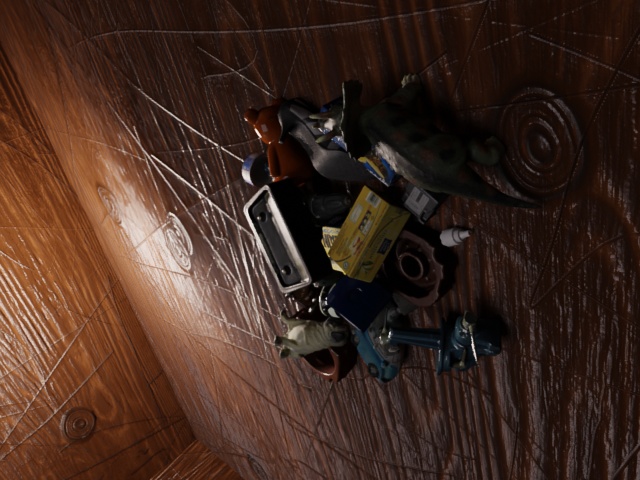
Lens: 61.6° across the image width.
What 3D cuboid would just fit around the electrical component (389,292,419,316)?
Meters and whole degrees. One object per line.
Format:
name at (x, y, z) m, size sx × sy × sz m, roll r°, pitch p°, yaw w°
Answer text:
electrical component at (0.189, 0.130, 1.196) m, size 0.094 × 0.021 × 0.063 m, roll -32°, pitch 93°, yaw 13°

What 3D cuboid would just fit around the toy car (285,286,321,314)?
toy car at (-0.039, 0.141, 1.431) m, size 0.089 × 0.053 × 0.202 m, roll 37°, pitch -176°, yaw 1°

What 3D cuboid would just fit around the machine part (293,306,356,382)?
machine part at (0.009, 0.298, 1.563) m, size 0.201 × 0.087 × 0.201 m, roll 32°, pitch 142°, yaw 31°

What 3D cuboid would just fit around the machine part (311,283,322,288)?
machine part at (-0.019, 0.102, 1.431) m, size 0.139 × 0.084 × 0.039 m, roll 25°, pitch 106°, yaw 48°

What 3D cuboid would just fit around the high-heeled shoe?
high-heeled shoe at (0.021, -0.214, 1.135) m, size 0.249 × 0.145 × 0.086 m, roll 23°, pitch 141°, yaw -3°

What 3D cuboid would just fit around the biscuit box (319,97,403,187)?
biscuit box at (0.086, -0.194, 1.046) m, size 0.203 × 0.063 × 0.059 m, roll 41°, pitch 144°, yaw 18°

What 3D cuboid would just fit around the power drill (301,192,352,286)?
power drill at (-0.002, -0.004, 1.196) m, size 0.232 × 0.086 × 0.207 m, roll 4°, pitch 116°, yaw 47°

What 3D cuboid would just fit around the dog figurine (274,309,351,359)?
dog figurine at (-0.007, 0.263, 1.421) m, size 0.191 × 0.121 × 0.172 m, roll 4°, pitch 160°, yaw 14°

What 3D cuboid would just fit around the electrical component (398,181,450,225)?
electrical component at (0.203, -0.093, 1.005) m, size 0.075 × 0.048 × 0.119 m, roll 46°, pitch 148°, yaw 12°

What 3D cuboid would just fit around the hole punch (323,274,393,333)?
hole punch at (0.084, 0.125, 1.154) m, size 0.116 × 0.142 × 0.092 m, roll 38°, pitch -179°, yaw -3°

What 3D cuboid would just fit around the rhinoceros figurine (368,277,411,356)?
rhinoceros figurine at (0.155, 0.177, 1.250) m, size 0.073 × 0.112 × 0.190 m, roll 4°, pitch 114°, yaw 47°

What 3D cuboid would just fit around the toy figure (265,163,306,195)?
toy figure at (-0.079, -0.129, 1.317) m, size 0.154 × 0.058 × 0.064 m, roll 57°, pitch 149°, yaw -2°

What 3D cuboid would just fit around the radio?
radio at (-0.072, -0.005, 1.165) m, size 0.131 × 0.073 × 0.229 m, roll -30°, pitch 82°, yaw 50°

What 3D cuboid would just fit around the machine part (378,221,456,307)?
machine part at (0.198, 0.048, 1.113) m, size 0.180 × 0.056 × 0.179 m, roll 26°, pitch 129°, yaw 37°

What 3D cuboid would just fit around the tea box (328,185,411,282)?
tea box at (0.098, -0.012, 1.091) m, size 0.169 × 0.068 × 0.098 m, roll -62°, pitch 38°, yaw 17°

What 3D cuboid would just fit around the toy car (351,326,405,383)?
toy car at (0.159, 0.265, 1.345) m, size 0.103 × 0.109 × 0.162 m, roll -42°, pitch 72°, yaw 34°

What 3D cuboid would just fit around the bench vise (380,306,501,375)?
bench vise at (0.243, 0.206, 1.107) m, size 0.241 × 0.129 × 0.223 m, roll 4°, pitch 158°, yaw 12°

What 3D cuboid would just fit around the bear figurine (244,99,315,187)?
bear figurine at (-0.097, -0.206, 1.216) m, size 0.196 × 0.120 × 0.132 m, roll 57°, pitch 151°, yaw -1°

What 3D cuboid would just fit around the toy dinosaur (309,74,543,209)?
toy dinosaur at (0.160, -0.148, 0.876) m, size 0.405 × 0.192 × 0.131 m, roll 39°, pitch 143°, yaw 24°
